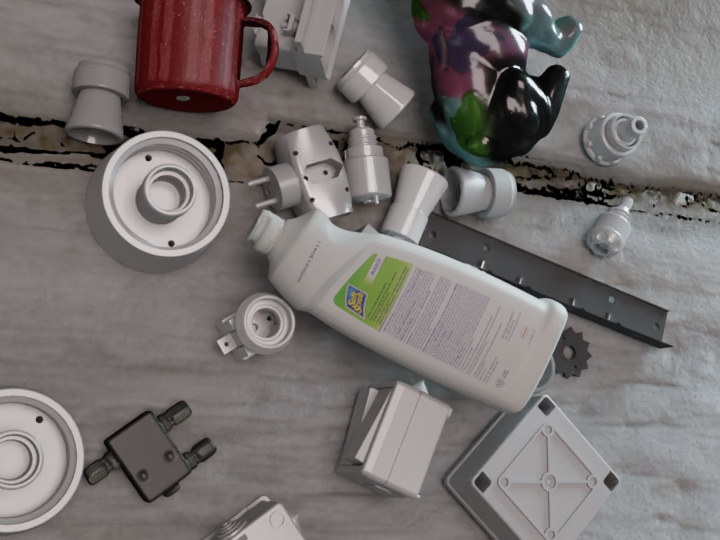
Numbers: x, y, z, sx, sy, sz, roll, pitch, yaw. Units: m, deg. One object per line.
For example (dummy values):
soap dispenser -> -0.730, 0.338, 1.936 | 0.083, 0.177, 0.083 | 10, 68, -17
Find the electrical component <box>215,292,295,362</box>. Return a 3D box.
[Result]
electrical component -> -0.080, 0.044, 0.846 | 0.066, 0.055, 0.048 | -31, 93, -24

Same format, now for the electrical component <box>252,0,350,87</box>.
electrical component -> -0.044, -0.227, 0.901 | 0.063, 0.078, 0.121 | 11, 75, 9

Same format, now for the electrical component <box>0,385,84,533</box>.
electrical component -> -0.247, 0.133, 0.757 | 0.108, 0.060, 0.108 | 4, 79, -22

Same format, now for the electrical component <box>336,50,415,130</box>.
electrical component -> 0.013, -0.155, 0.926 | 0.055, 0.045, 0.045 | 43, 68, -10

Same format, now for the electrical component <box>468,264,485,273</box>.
electrical component -> 0.090, 0.011, 0.920 | 0.035, 0.061, 0.035 | 4, 80, -22

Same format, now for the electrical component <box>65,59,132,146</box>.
electrical component -> -0.202, -0.129, 0.831 | 0.045, 0.045, 0.055 | 10, 77, -21

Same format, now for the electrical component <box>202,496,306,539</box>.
electrical component -> -0.078, 0.233, 0.818 | 0.100, 0.048, 0.099 | -34, 95, -24

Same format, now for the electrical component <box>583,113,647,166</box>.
electrical component -> 0.244, -0.127, 1.009 | 0.048, 0.062, 0.048 | 4, 79, -22

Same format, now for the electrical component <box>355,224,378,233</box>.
electrical component -> 0.000, 0.000, 0.894 | 0.066, 0.048, 0.055 | 42, 60, -11

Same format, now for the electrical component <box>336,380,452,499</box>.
electrical component -> 0.026, 0.130, 0.872 | 0.061, 0.062, 0.096 | 28, 71, -16

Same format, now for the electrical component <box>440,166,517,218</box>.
electrical component -> 0.104, -0.068, 0.949 | 0.055, 0.045, 0.045 | 1, 81, -24

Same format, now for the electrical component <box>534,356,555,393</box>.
electrical component -> 0.135, 0.086, 0.930 | 0.045, 0.055, 0.045 | 4, 80, -22

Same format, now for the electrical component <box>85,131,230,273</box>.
electrical component -> -0.153, -0.055, 0.830 | 0.108, 0.060, 0.108 | 4, 79, -22

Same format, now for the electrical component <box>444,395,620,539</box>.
electrical component -> 0.147, 0.180, 0.918 | 0.109, 0.056, 0.108 | -45, 99, -23

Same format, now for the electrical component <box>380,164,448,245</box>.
electrical component -> 0.044, -0.053, 0.924 | 0.044, 0.044, 0.065 | 27, 77, -17

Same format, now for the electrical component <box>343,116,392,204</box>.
electrical component -> 0.004, -0.091, 0.914 | 0.040, 0.040, 0.078 | -3, 82, -23

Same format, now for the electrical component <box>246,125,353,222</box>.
electrical component -> -0.054, -0.071, 0.884 | 0.079, 0.043, 0.077 | -19, 88, -25

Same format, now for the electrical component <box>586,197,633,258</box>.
electrical component -> 0.239, -0.043, 1.008 | 0.035, 0.035, 0.061 | 39, 66, -12
